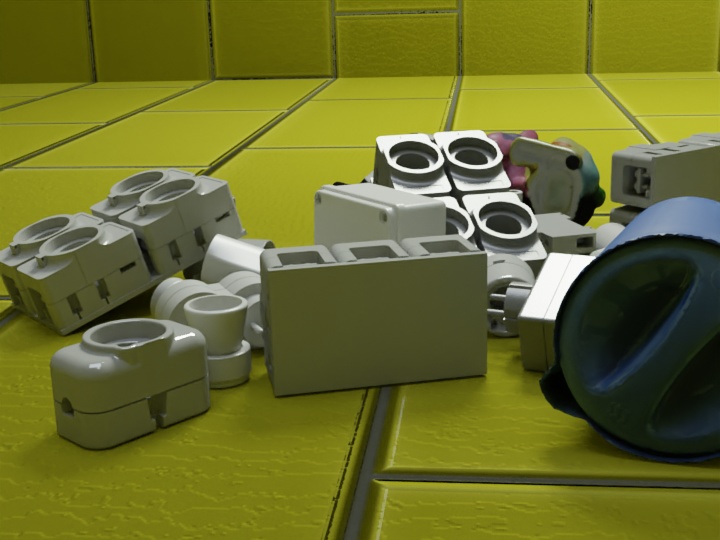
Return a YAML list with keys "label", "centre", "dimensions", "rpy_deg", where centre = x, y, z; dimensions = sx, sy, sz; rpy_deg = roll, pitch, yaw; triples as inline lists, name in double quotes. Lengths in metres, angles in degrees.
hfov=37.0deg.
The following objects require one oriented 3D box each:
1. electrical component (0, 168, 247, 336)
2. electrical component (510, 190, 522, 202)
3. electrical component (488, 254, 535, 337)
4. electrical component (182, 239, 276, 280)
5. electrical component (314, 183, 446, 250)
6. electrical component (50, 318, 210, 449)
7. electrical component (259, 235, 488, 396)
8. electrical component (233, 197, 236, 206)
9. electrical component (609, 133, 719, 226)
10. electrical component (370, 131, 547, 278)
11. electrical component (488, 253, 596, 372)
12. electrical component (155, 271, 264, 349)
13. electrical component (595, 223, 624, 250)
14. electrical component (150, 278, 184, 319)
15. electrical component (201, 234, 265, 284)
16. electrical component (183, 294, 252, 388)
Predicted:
- label: "electrical component"
  centre: [-0.209, -0.026, 0.932]
  dimensions: [0.186, 0.060, 0.105]
  rpy_deg: [-32, 30, -30]
- label: "electrical component"
  centre: [0.151, -0.047, 1.060]
  dimensions: [0.048, 0.062, 0.048]
  rpy_deg: [-1, 16, 0]
- label: "electrical component"
  centre: [0.113, 0.021, 0.839]
  dimensions: [0.055, 0.055, 0.047]
  rpy_deg: [-1, 19, 1]
- label: "electrical component"
  centre: [-0.124, -0.003, 0.965]
  dimensions: [0.077, 0.043, 0.079]
  rpy_deg: [3, 16, 16]
- label: "electrical component"
  centre: [0.014, -0.008, 0.851]
  dimensions: [0.056, 0.108, 0.109]
  rpy_deg: [-9, 17, -34]
- label: "electrical component"
  centre: [-0.145, 0.067, 0.685]
  dimensions: [0.054, 0.059, 0.095]
  rpy_deg: [13, 21, 42]
- label: "electrical component"
  centre: [0.008, 0.029, 0.752]
  dimensions: [0.150, 0.089, 0.061]
  rpy_deg: [-5, 16, -11]
- label: "electrical component"
  centre: [-0.194, -0.055, 1.138]
  dimensions: [0.109, 0.056, 0.109]
  rpy_deg: [-7, 16, -19]
- label: "electrical component"
  centre: [0.325, -0.073, 1.057]
  dimensions: [0.186, 0.105, 0.060]
  rpy_deg: [-12, 19, -34]
- label: "electrical component"
  centre: [0.082, -0.050, 0.941]
  dimensions: [0.105, 0.060, 0.186]
  rpy_deg: [-5, 42, -11]
- label: "electrical component"
  centre: [0.127, 0.028, 0.776]
  dimensions: [0.076, 0.047, 0.083]
  rpy_deg: [6, 36, 25]
- label: "electrical component"
  centre: [-0.078, 0.035, 0.809]
  dimensions: [0.138, 0.052, 0.074]
  rpy_deg: [-9, 18, -24]
- label: "electrical component"
  centre: [0.237, -0.012, 0.961]
  dimensions: [0.043, 0.043, 0.081]
  rpy_deg: [-3, 16, -5]
- label: "electrical component"
  centre: [-0.137, 0.031, 0.856]
  dimensions: [0.046, 0.040, 0.040]
  rpy_deg: [19, 25, 37]
- label: "electrical component"
  centre: [-0.095, 0.014, 0.892]
  dimensions: [0.077, 0.044, 0.079]
  rpy_deg: [18, 44, 4]
- label: "electrical component"
  centre: [-0.099, 0.049, 0.752]
  dimensions: [0.045, 0.055, 0.045]
  rpy_deg: [-2, 15, 0]
